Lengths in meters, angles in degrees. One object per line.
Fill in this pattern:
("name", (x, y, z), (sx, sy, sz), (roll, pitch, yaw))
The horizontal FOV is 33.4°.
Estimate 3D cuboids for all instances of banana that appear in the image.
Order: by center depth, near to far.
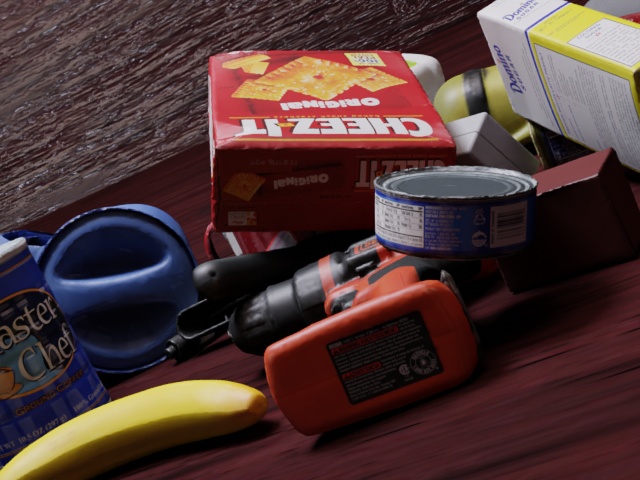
("banana", (-0.117, 0.122, 0.634), (0.198, 0.037, 0.069), (-25, 25, 10))

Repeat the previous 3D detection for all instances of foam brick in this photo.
("foam brick", (0.139, -0.012, 0.614), (0.078, 0.053, 0.051), (-19, 13, 31))

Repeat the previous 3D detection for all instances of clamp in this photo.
("clamp", (-0.010, 0.022, 0.781), (0.209, 0.036, 0.165), (-18, -10, -23))

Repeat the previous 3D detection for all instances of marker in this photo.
("marker", (-0.078, 0.061, 0.857), (0.120, 0.020, 0.020), (-35, 14, -37))

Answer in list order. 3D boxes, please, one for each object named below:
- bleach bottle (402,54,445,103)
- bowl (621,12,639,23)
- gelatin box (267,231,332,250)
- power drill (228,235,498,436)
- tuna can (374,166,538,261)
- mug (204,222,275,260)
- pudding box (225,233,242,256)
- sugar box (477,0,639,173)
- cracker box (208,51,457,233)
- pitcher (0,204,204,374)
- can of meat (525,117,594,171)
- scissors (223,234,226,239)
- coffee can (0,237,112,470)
("bleach bottle", (0.024, -0.117, 0.999), (0.103, 0.068, 0.250), (8, 24, 27))
("bowl", (0.256, -0.167, 1.057), (0.162, 0.055, 0.162), (-25, 11, 5))
("gelatin box", (-0.006, 0.001, 0.855), (0.073, 0.030, 0.089), (-29, -15, -30))
("power drill", (0.019, 0.044, 0.615), (0.184, 0.057, 0.187), (-24, 11, 11))
("tuna can", (0.071, -0.016, 0.565), (0.086, 0.034, 0.086), (-1, 14, 0))
("mug", (-0.049, -0.012, 0.966), (0.117, 0.081, 0.093), (-26, 11, 2))
("pudding box", (-0.048, -0.027, 1.152), (0.113, 0.039, 0.090), (-24, 11, -1))
("sugar box", (0.180, -0.106, 0.709), (0.048, 0.093, 0.176), (-33, 33, -6))
("cracker box", (-0.001, -0.081, 0.797), (0.164, 0.072, 0.214), (-2, 26, -6))
("pitcher", (-0.181, 0.025, 0.952), (0.145, 0.149, 0.243), (-29, 8, -3))
("can of meat", (0.210, -0.095, 0.829), (0.084, 0.057, 0.102), (-20, 13, 19))
("scissors", (-0.090, -0.028, 1.305), (0.096, 0.016, 0.202), (-30, 11, -17))
("coffee can", (-0.231, 0.083, 0.785), (0.103, 0.140, 0.103), (-25, 11, 5))
